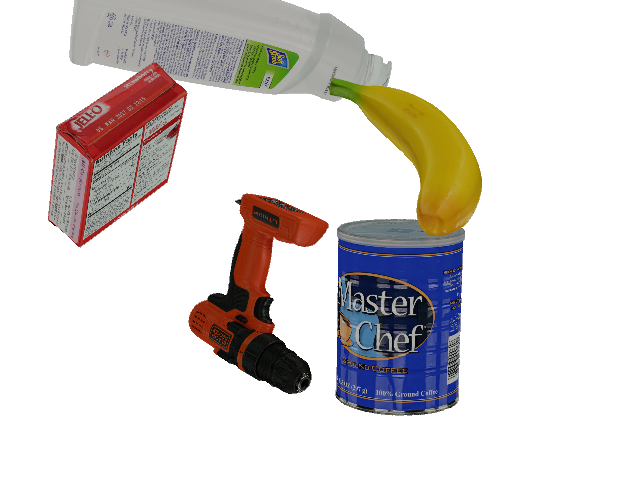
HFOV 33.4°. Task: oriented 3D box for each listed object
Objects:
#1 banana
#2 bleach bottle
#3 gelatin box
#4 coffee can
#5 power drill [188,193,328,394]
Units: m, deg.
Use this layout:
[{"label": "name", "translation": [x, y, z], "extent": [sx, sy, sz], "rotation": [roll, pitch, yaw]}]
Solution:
[{"label": "banana", "translation": [0.063, -0.054, 0.675], "extent": [0.069, 0.037, 0.198], "rotation": [-6, 31, -15]}, {"label": "bleach bottle", "translation": [-0.069, -0.157, 0.855], "extent": [0.250, 0.068, 0.103], "rotation": [14, -29, -9]}, {"label": "gelatin box", "translation": [-0.114, -0.047, 0.593], "extent": [0.073, 0.030, 0.089], "rotation": [-42, -14, -34]}, {"label": "coffee can", "translation": [0.064, 0.059, 0.867], "extent": [0.103, 0.140, 0.103], "rotation": [0, 10, 0]}, {"label": "power drill", "translation": [-0.057, 0.055, 1.164], "extent": [0.185, 0.188, 0.057], "rotation": [27, 11, 39]}]
